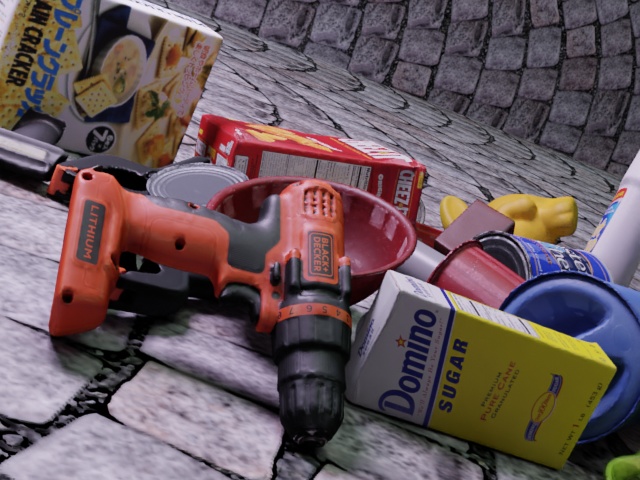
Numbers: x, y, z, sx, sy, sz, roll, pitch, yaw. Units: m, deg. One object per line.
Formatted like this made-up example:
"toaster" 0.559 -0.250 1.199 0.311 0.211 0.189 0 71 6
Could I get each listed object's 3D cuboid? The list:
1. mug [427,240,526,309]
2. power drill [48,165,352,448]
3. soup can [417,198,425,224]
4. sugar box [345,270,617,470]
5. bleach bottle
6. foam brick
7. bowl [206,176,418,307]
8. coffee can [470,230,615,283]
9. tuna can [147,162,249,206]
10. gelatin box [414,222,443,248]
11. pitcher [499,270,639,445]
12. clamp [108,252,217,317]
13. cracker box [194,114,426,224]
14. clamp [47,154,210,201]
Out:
"mug" 0.139 0.065 0.955 0.117 0.093 0.082 -30 54 -35
"power drill" -0.070 0.034 0.668 0.187 0.057 0.184 10 55 -16
"soup can" 0.091 -0.043 1.295 0.068 0.068 0.102 22 15 -6
"sugar box" 0.112 0.095 0.762 0.176 0.093 0.048 19 16 -17
"bleach bottle" 0.323 -0.004 1.141 0.068 0.251 0.102 26 14 8
"foam brick" 0.162 0.007 1.130 0.051 0.053 0.078 34 59 27
"bowl" -0.010 0.009 0.811 0.162 0.055 0.162 7 27 -4
"coffee can" 0.214 0.051 1.069 0.140 0.103 0.103 11 19 -40
"tuna can" -0.099 -0.031 0.880 0.086 0.034 0.086 2 29 -1
"gelatin box" 0.101 -0.004 1.192 0.073 0.030 0.089 19 -2 -36
"pitcher" 0.258 0.101 0.904 0.242 0.145 0.149 8 44 -55
"clamp" -0.114 0.025 0.774 0.120 0.039 0.171 23 16 1
"cracker box" -0.015 -0.079 1.154 0.213 0.072 0.164 6 13 -20
"clamp" -0.139 -0.034 0.952 0.209 0.036 0.165 3 31 -47
